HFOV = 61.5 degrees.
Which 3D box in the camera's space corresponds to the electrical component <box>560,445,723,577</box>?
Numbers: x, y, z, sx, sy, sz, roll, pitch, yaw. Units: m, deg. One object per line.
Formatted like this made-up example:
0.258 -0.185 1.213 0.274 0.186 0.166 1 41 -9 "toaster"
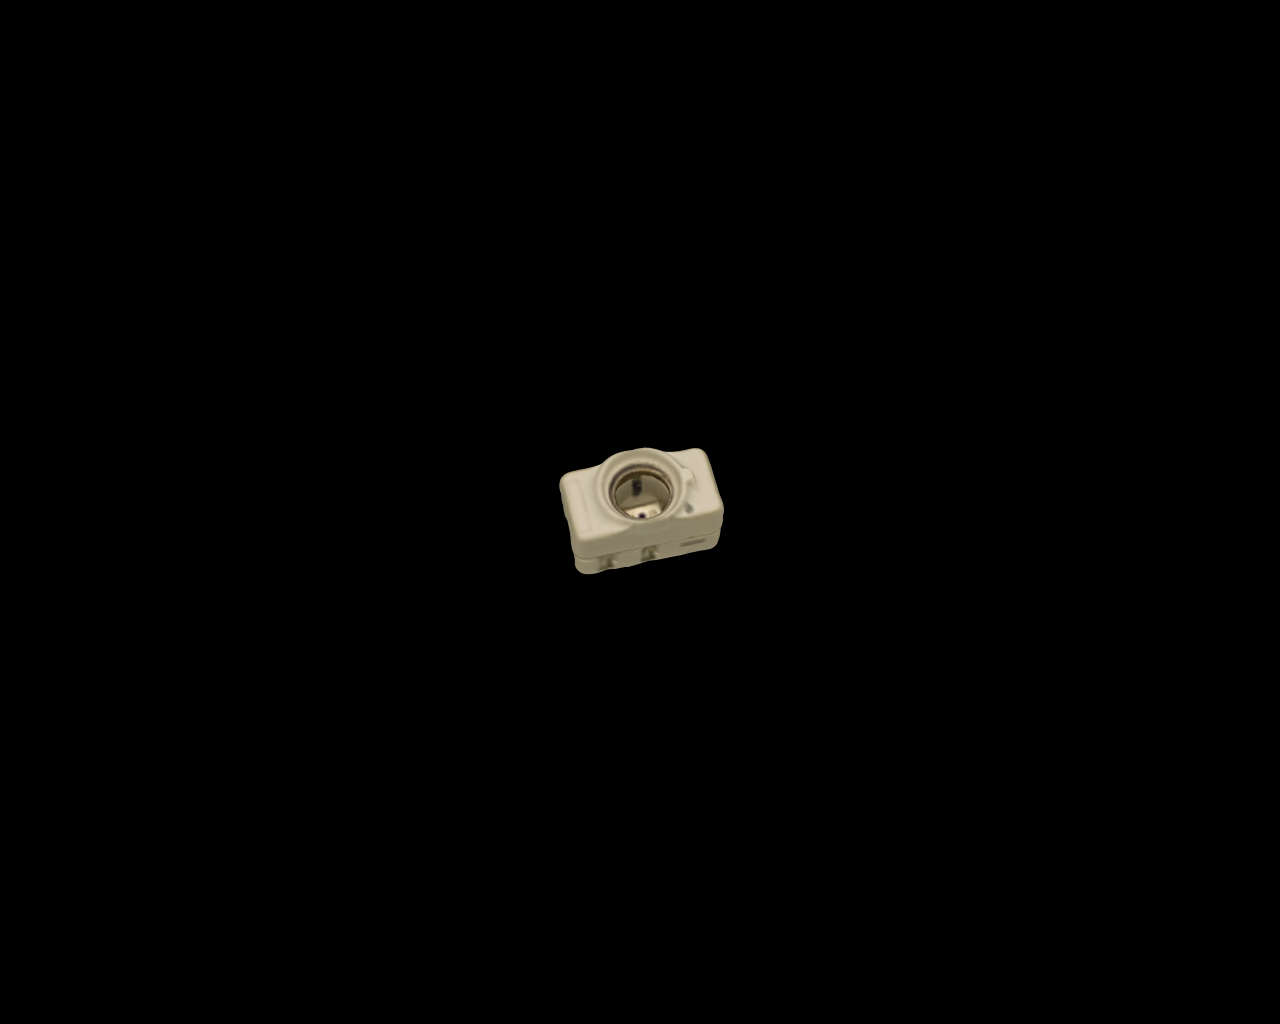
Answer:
0.001 -0.003 0.650 0.089 0.050 0.055 -11 -29 -6 "electrical component"
